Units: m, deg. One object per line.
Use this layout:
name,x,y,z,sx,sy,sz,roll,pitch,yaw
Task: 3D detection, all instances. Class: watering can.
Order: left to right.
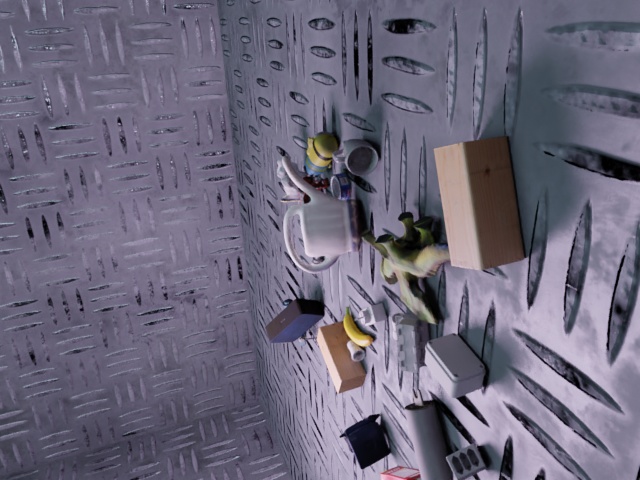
watering can,0.004,-0.073,1.456,0.105,0.224,0.344,-99,3,-76

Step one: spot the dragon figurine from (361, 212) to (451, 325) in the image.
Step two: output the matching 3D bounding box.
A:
dragon figurine,0.217,0.076,1.134,0.239,0.123,0.414,67,168,-19

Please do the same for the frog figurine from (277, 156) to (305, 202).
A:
frog figurine,-0.090,-0.219,1.818,0.123,0.139,0.157,10,108,34
